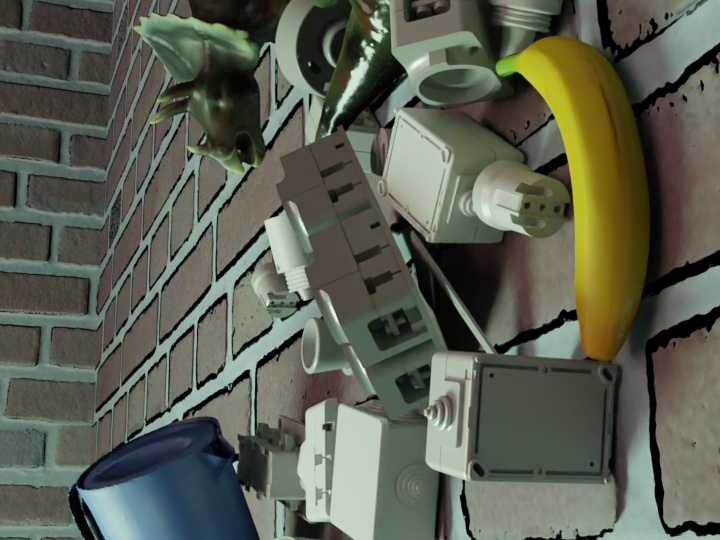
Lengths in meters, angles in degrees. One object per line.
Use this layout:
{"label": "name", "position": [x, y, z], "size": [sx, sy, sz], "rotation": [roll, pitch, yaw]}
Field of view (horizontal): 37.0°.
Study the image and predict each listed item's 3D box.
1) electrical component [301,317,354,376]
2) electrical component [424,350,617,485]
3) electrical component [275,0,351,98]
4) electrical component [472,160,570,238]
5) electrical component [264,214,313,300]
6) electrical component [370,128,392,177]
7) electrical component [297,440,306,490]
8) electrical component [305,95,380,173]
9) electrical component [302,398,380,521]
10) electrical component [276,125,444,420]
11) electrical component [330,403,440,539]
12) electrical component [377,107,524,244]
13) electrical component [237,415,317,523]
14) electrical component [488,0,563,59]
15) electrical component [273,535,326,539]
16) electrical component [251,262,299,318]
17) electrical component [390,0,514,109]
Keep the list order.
{"label": "electrical component", "position": [-0.014, 0.061, 0.854], "size": [0.045, 0.055, 0.045], "rotation": [-175, 90, -70]}
{"label": "electrical component", "position": [0.074, 0.074, 0.550], "size": [0.061, 0.096, 0.061], "rotation": [174, 101, -70]}
{"label": "electrical component", "position": [-0.018, -0.185, 0.868], "size": [0.064, 0.099, 0.099], "rotation": [-137, 54, -58]}
{"label": "electrical component", "position": [0.092, -0.039, 0.611], "size": [0.046, 0.040, 0.040], "rotation": [31, 115, 61]}
{"label": "electrical component", "position": [-0.058, -0.011, 1.005], "size": [0.043, 0.043, 0.081], "rotation": [162, 93, -69]}
{"label": "electrical component", "position": [0.035, -0.081, 0.766], "size": [0.040, 0.046, 0.040], "rotation": [-175, 90, -70]}
{"label": "electrical component", "position": [-0.031, 0.169, 0.895], "size": [0.043, 0.043, 0.062], "rotation": [-127, 44, -61]}
{"label": "electrical component", "position": [-0.019, -0.101, 0.917], "size": [0.065, 0.047, 0.076], "rotation": [-113, 34, -52]}
{"label": "electrical component", "position": [-0.013, 0.149, 0.839], "size": [0.056, 0.050, 0.089], "rotation": [143, 129, -64]}
{"label": "electrical component", "position": [0.000, 0.000, 0.742], "size": [0.186, 0.060, 0.105], "rotation": [-112, -3, -49]}
{"label": "electrical component", "position": [0.018, 0.143, 0.756], "size": [0.100, 0.048, 0.099], "rotation": [-178, 93, -70]}
{"label": "electrical component", "position": [0.061, -0.057, 0.676], "size": [0.096, 0.061, 0.061], "rotation": [-131, 47, -54]}
{"label": "electrical component", "position": [-0.070, 0.177, 0.970], "size": [0.121, 0.063, 0.078], "rotation": [178, 96, -70]}
{"label": "electrical component", "position": [0.095, -0.152, 0.622], "size": [0.043, 0.043, 0.062], "rotation": [-136, 53, -65]}
{"label": "electrical component", "position": [-0.044, 0.267, 0.876], "size": [0.099, 0.064, 0.099], "rotation": [-175, 90, -70]}
{"label": "electrical component", "position": [-0.084, 0.021, 1.083], "size": [0.046, 0.040, 0.040], "rotation": [-120, 39, -48]}
{"label": "electrical component", "position": [0.057, -0.136, 0.650], "size": [0.050, 0.089, 0.055], "rotation": [-9, 71, 23]}
